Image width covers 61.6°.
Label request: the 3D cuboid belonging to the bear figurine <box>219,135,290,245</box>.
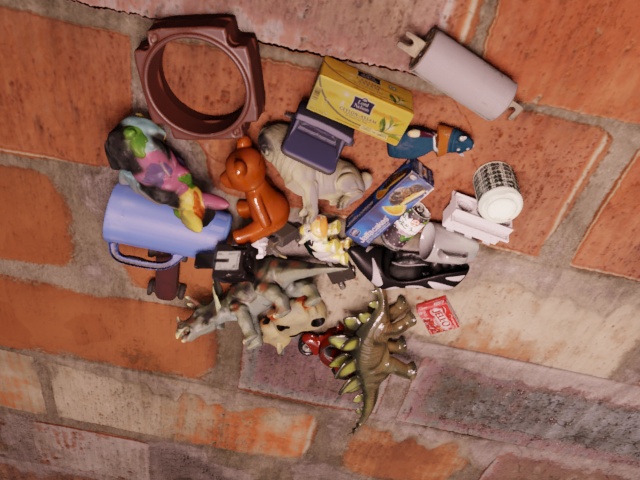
[{"bbox_3d":[-0.141,-0.092,1.025,0.132,0.120,0.195,-18,139,18],"label":"bear figurine"}]

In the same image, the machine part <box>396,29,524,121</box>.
[{"bbox_3d":[0.235,-0.270,0.884,0.243,0.079,0.079,28,126,-13],"label":"machine part"}]

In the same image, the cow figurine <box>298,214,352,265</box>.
[{"bbox_3d":[-0.002,-0.006,1.099,0.098,0.068,0.167,2,156,24],"label":"cow figurine"}]

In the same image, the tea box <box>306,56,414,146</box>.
[{"bbox_3d":[0.070,-0.238,0.917,0.170,0.098,0.068,19,128,-9],"label":"tea box"}]

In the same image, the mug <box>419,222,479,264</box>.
[{"bbox_3d":[0.269,0.014,1.089,0.107,0.110,0.080,7,111,-12],"label":"mug"}]

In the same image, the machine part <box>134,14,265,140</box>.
[{"bbox_3d":[-0.203,-0.276,0.930,0.202,0.087,0.200,0,127,6],"label":"machine part"}]

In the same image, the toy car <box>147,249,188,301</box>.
[{"bbox_3d":[-0.351,0.067,1.239,0.089,0.053,0.202,10,133,-7],"label":"toy car"}]

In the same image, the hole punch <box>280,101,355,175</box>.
[{"bbox_3d":[0.002,-0.195,0.944,0.142,0.116,0.092,21,139,-7],"label":"hole punch"}]

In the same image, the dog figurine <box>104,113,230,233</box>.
[{"bbox_3d":[-0.274,-0.110,0.990,0.219,0.108,0.191,36,156,16],"label":"dog figurine"}]

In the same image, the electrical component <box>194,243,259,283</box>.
[{"bbox_3d":[-0.184,0.047,1.052,0.119,0.075,0.047,-6,160,22],"label":"electrical component"}]

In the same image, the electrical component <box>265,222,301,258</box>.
[{"bbox_3d":[-0.083,-0.006,1.125,0.078,0.102,0.045,24,129,20],"label":"electrical component"}]

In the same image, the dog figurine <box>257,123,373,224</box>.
[{"bbox_3d":[-0.009,-0.149,1.008,0.172,0.121,0.190,-27,106,-13],"label":"dog figurine"}]

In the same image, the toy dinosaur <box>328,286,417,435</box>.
[{"bbox_3d":[0.122,0.282,1.269,0.199,0.105,0.470,-8,116,-8],"label":"toy dinosaur"}]

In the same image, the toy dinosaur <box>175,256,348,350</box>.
[{"bbox_3d":[-0.133,0.111,1.199,0.405,0.192,0.131,-37,161,12],"label":"toy dinosaur"}]

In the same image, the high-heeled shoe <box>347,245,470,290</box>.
[{"bbox_3d":[0.190,0.049,1.125,0.248,0.086,0.145,24,144,-30],"label":"high-heeled shoe"}]

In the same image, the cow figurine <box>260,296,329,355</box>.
[{"bbox_3d":[-0.070,0.199,1.290,0.195,0.085,0.127,-22,116,22],"label":"cow figurine"}]

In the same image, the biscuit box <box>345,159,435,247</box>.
[{"bbox_3d":[0.133,-0.071,1.062,0.059,0.063,0.202,34,124,-17],"label":"biscuit box"}]

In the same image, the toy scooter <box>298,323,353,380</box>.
[{"bbox_3d":[0.047,0.268,1.334,0.184,0.075,0.135,33,123,-13],"label":"toy scooter"}]

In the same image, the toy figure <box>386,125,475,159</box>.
[{"bbox_3d":[0.199,-0.178,0.973,0.155,0.064,0.057,-3,90,4],"label":"toy figure"}]

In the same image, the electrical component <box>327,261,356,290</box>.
[{"bbox_3d":[0.050,0.073,1.211,0.063,0.021,0.093,-16,124,18],"label":"electrical component"}]
